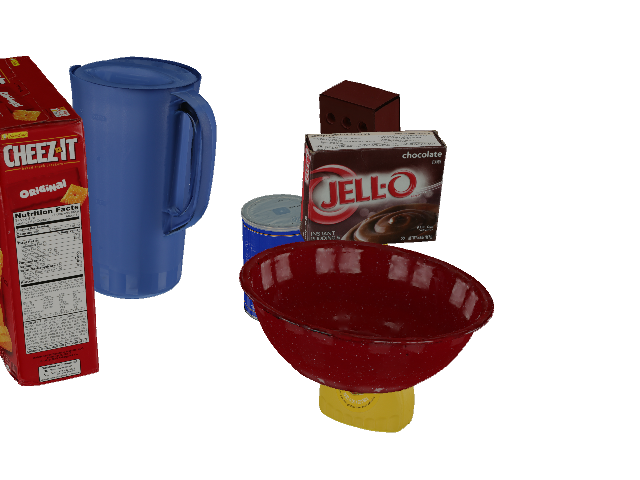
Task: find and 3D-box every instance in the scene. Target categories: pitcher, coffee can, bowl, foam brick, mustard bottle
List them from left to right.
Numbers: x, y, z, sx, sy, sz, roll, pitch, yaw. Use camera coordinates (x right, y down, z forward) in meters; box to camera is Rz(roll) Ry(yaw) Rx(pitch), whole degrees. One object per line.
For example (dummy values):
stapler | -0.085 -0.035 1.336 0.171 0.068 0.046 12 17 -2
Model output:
pitcher | -0.188 -0.063 1.120 0.145 0.243 0.149 1 23 -10
coffee can | -0.050 0.024 1.384 0.103 0.140 0.103 0 26 0
foam brick | 0.043 -0.138 1.181 0.078 0.053 0.051 20 38 33
bowl | 0.026 0.053 0.682 0.162 0.055 0.162 6 19 -2
mustard bottle | 0.051 0.091 1.069 0.096 0.192 0.058 11 16 28

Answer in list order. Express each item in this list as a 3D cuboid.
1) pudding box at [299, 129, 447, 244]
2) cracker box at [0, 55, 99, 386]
pudding box | 0.042 -0.043 0.870 0.113 0.090 0.039 -5 34 -11
cracker box | -0.234 -0.018 0.838 0.072 0.214 0.164 -11 30 -25
